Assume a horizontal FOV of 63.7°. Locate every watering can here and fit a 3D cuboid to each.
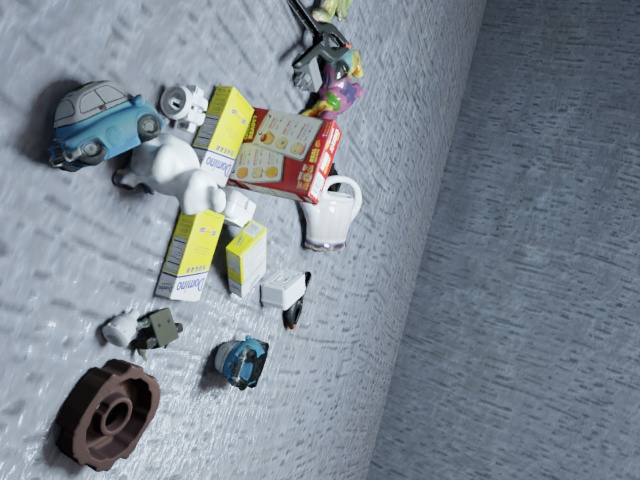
[{"bbox_3d":[0.004,-0.073,1.444,0.349,0.104,0.222,-5,109,-51],"label":"watering can"}]

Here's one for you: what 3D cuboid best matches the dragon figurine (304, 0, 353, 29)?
[{"bbox_3d":[0.061,-0.685,1.312,0.238,0.122,0.418,96,18,-62],"label":"dragon figurine"}]

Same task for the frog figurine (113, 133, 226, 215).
[{"bbox_3d":[-0.221,-0.106,0.821,0.135,0.160,0.124,52,53,-61],"label":"frog figurine"}]
